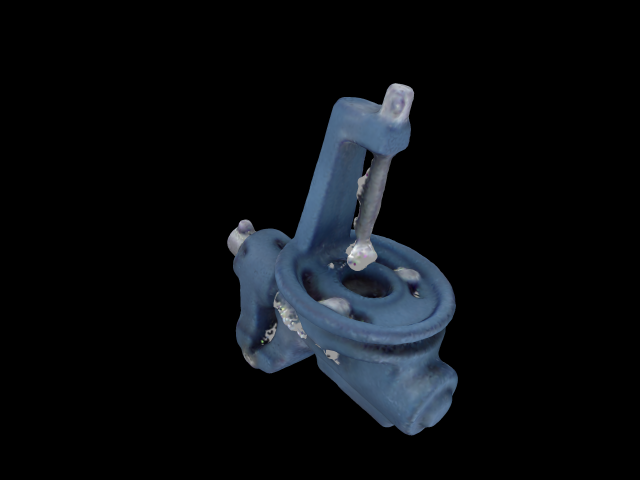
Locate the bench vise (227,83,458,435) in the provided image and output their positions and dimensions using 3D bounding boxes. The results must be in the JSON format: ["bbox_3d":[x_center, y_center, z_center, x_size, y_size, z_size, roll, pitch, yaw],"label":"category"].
[{"bbox_3d":[-0.002,0.005,0.390,0.206,0.220,0.122,10,21,26],"label":"bench vise"}]
